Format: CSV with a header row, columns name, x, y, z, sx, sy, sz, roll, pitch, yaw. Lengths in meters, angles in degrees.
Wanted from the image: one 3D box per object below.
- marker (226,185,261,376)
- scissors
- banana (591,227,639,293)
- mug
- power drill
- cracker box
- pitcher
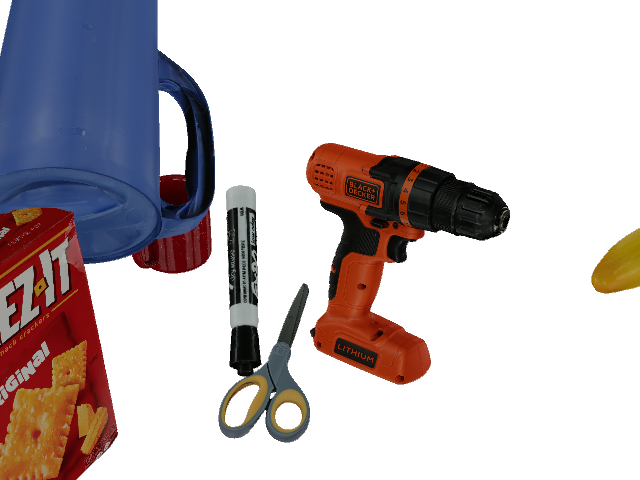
name,x,y,z,sx,sy,sz,roll,pitch,yaw
marker,-0.047,0.024,0.653,0.020,0.121,0.020,-3,-24,-1
scissors,-0.027,0.126,1.067,0.096,0.016,0.201,22,50,21
banana,0.278,0.004,0.730,0.198,0.037,0.069,-3,35,0
mug,-0.171,-0.011,1.201,0.093,0.081,0.117,17,38,23
power drill,0.065,0.022,0.896,0.185,0.188,0.057,20,25,33
cracker box,-0.226,0.100,0.741,0.072,0.214,0.164,15,37,25
pitcher,-0.170,-0.112,0.800,0.145,0.243,0.149,-13,-31,20
